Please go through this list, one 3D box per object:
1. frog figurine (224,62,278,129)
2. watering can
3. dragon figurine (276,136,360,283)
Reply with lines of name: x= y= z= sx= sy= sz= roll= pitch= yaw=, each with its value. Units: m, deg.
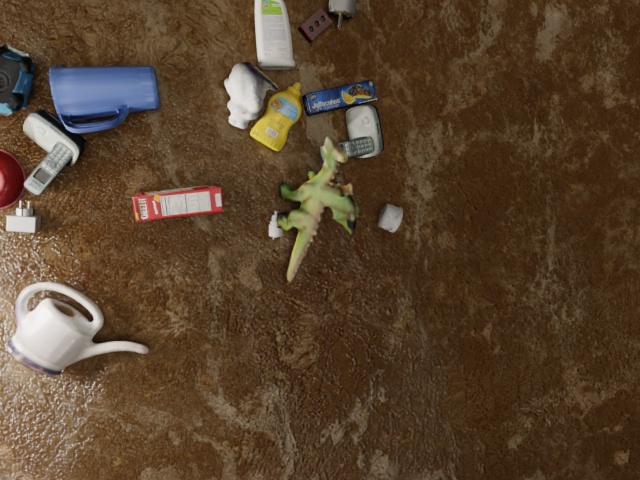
frog figurine: x=-0.204 y=-0.383 z=1.362 sx=0.138 sy=0.122 sz=0.159 roll=42 pitch=97 yaw=17
watering can: x=-0.645 y=0.262 z=1.340 sx=0.345 sy=0.105 sz=0.225 roll=41 pitch=88 yaw=-16
dragon figurine: x=0.004 y=-0.069 z=1.380 sx=0.122 sy=0.243 sz=0.409 roll=-1 pitch=97 yaw=-41
